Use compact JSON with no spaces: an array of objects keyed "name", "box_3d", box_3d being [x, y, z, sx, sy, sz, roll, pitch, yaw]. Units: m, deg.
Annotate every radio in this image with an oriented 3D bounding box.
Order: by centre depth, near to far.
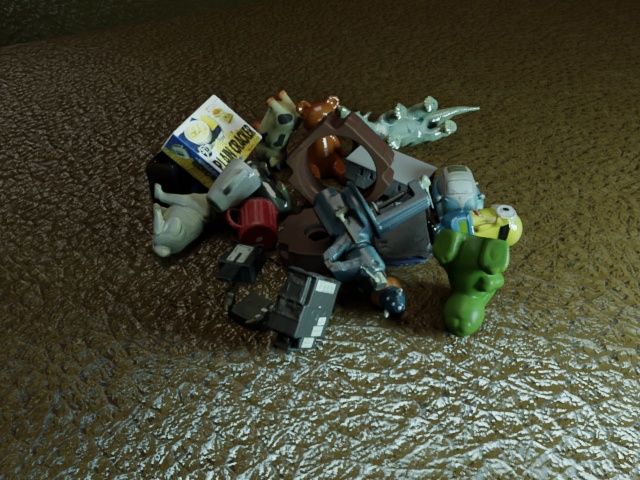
[{"name":"radio","box_3d":[-0.327,-0.175,1.309,0.073,0.130,0.230,8,39,14]}]

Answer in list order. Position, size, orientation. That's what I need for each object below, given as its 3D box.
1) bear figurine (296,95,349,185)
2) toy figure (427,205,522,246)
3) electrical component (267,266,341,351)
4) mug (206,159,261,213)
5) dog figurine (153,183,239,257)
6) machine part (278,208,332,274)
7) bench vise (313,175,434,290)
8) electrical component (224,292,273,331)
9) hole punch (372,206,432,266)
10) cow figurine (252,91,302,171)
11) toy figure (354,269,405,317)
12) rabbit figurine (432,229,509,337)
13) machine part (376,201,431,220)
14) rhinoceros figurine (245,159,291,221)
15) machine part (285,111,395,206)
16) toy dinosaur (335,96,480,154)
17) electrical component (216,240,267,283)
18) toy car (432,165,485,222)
[{"name":"bear figurine","box_3d":[0.009,-0.237,1.299,0.120,0.195,0.132,-10,39,-12]},{"name":"toy figure","box_3d":[0.310,-0.022,1.077,0.180,0.089,0.082,-11,42,7]},{"name":"electrical component","box_3d":[-0.028,0.117,0.889,0.058,0.114,0.134,18,86,29]},{"name":"mug","box_3d":[-0.185,-0.108,1.129,0.107,0.080,0.110,-49,15,-15]},{"name":"dog figurine","box_3d":[-0.262,-0.035,1.159,0.190,0.121,0.172,3,68,-17]},{"name":"machine part","box_3d":[-0.002,-0.003,1.108,0.179,0.055,0.179,-4,38,3]},{"name":"bench vise","box_3d":[0.102,-0.032,0.959,0.241,0.128,0.224,-30,51,-1]},{"name":"electrical component","box_3d":[-0.123,0.125,0.961,0.102,0.045,0.078,26,48,34]},{"name":"hole punch","box_3d":[0.158,0.000,1.075,0.142,0.092,0.116,-2,67,0]},{"name":"cow figurine","box_3d":[-0.108,-0.265,1.370,0.127,0.195,0.085,46,45,5]},{"name":"toy figure","box_3d":[0.110,0.083,0.976,0.058,0.064,0.155,-10,34,-28]},{"name":"rabbit figurine","box_3d":[0.246,0.076,0.914,0.121,0.170,0.159,13,0,19]},{"name":"machine part","box_3d":[0.165,-0.056,1.128,0.139,0.084,0.039,-1,56,-23]},{"name":"rhinoceros figurine","box_3d":[-0.128,-0.126,1.244,0.073,0.112,0.190,-41,57,1]},{"name":"machine part","box_3d":[0.045,-0.159,1.162,0.201,0.201,0.087,42,34,-11]},{"name":"toy dinosaur","box_3d":[0.214,-0.292,1.410,0.405,0.131,0.192,-9,6,-28]},{"name":"electrical component","box_3d":[-0.160,0.053,1.057,0.075,0.047,0.119,6,39,15]},{"name":"toy car","box_3d":[0.301,-0.110,1.176,0.109,0.102,0.162,0,39,5]}]
